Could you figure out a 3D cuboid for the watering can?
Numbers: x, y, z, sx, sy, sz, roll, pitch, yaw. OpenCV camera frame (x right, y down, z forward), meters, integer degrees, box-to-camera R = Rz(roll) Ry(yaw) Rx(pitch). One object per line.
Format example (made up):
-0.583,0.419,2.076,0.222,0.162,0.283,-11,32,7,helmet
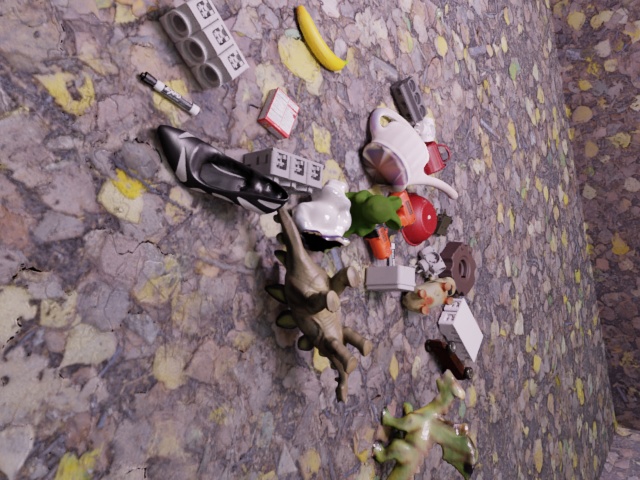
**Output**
0.242,-0.205,1.404,0.346,0.102,0.229,50,49,-7,watering can

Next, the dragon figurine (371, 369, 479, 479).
0.271,0.530,1.295,0.120,0.242,0.418,43,54,-44,dragon figurine

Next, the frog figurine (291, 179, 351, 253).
0.003,-0.058,1.148,0.137,0.120,0.163,7,59,-7,frog figurine
